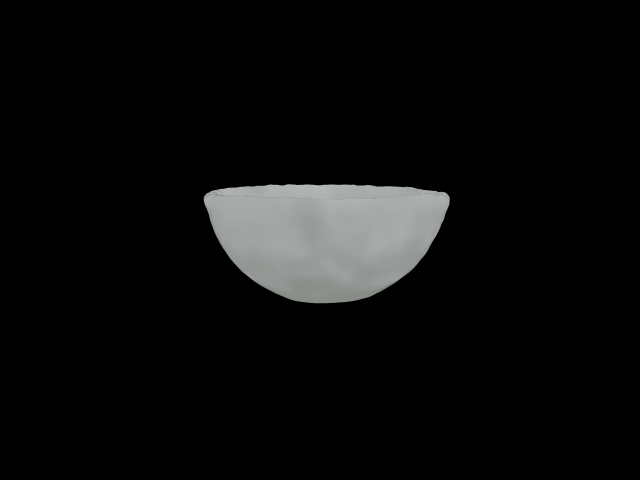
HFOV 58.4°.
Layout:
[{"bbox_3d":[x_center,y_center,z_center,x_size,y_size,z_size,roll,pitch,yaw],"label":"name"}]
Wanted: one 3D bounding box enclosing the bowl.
[{"bbox_3d":[0.004,0.001,0.400,0.167,0.075,0.167,0,9,0],"label":"bowl"}]
